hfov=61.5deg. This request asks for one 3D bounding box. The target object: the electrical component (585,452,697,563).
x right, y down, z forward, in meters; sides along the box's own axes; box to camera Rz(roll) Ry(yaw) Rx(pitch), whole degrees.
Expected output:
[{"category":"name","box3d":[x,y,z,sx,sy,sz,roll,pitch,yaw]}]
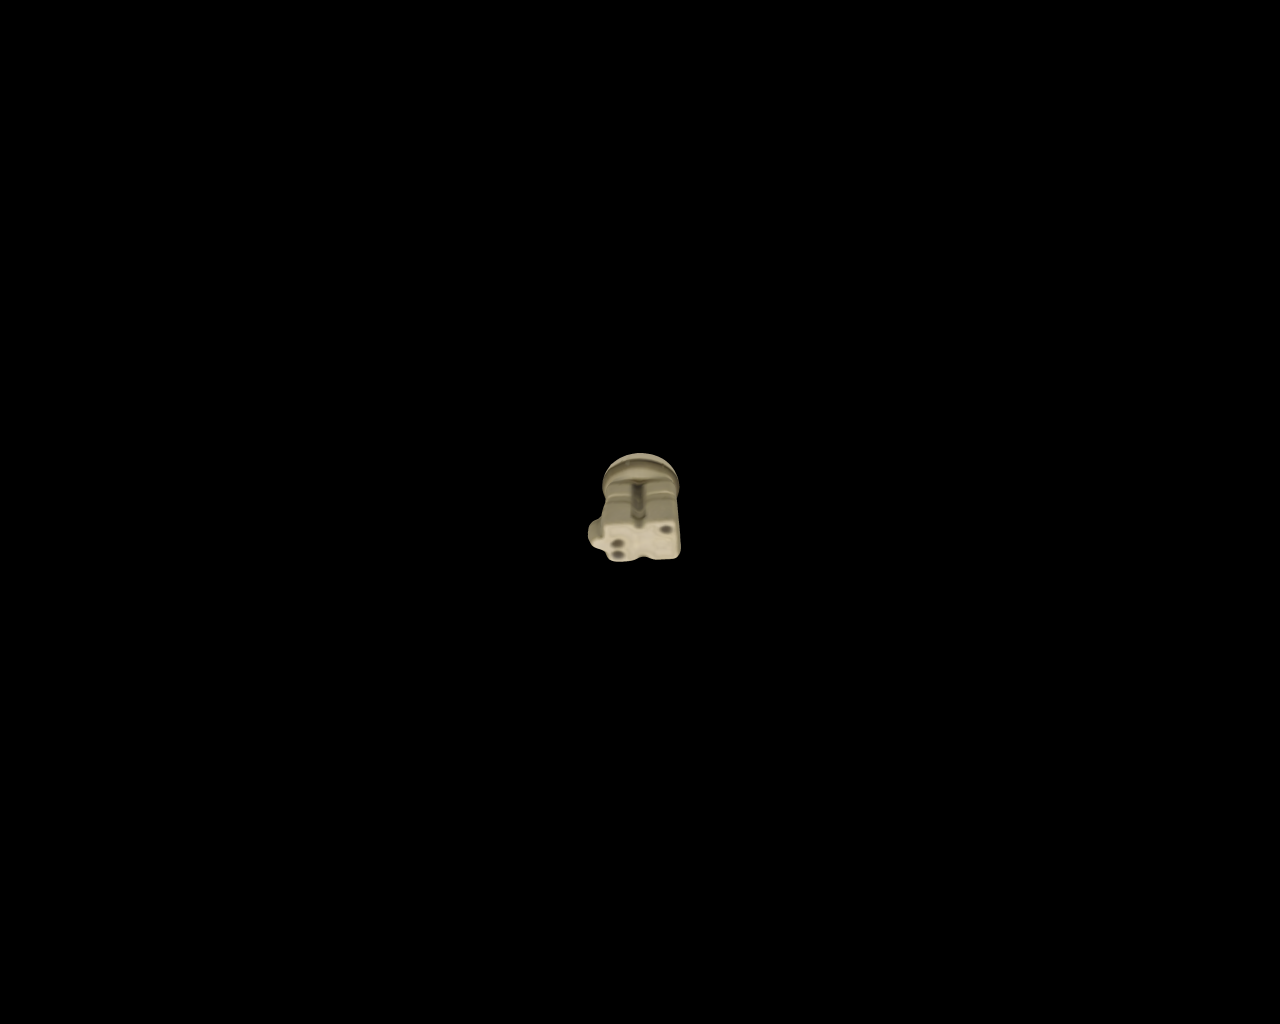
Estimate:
[{"category":"electrical component","box3d":[0.001,-0.003,0.650,0.066,0.055,0.048,-2,-43,2]}]
